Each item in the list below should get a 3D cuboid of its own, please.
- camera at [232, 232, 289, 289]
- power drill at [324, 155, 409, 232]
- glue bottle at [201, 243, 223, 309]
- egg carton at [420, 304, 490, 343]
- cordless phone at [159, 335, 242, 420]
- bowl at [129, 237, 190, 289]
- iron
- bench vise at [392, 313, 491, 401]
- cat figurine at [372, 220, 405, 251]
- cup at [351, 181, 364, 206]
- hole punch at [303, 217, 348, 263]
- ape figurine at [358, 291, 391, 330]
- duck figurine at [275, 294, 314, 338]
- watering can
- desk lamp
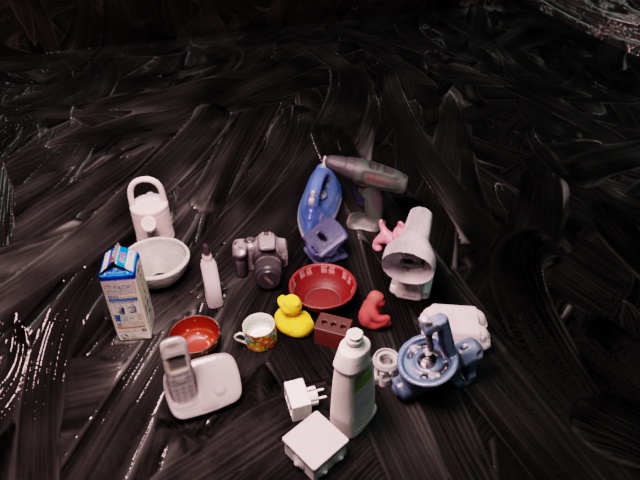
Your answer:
[{"bbox_3d":[-0.147,0.051,1.428,0.143,0.101,0.136,-4,38,-5],"label":"camera"},{"bbox_3d":[0.123,-0.129,1.571,0.229,0.208,0.075,6,39,8],"label":"power drill"},{"bbox_3d":[-0.257,0.077,1.335,0.037,0.173,0.078,-13,40,-16],"label":"glue bottle"},{"bbox_3d":[0.298,0.197,1.271,0.150,0.069,0.107,3,38,3],"label":"egg carton"},{"bbox_3d":[-0.233,0.250,1.106,0.148,0.185,0.094,-16,41,-20],"label":"cordless phone"},{"bbox_3d":[-0.404,0.069,1.424,0.167,0.075,0.167,0,38,0],"label":"bowl"},{"bbox_3d":[-0.007,-0.121,1.616,0.118,0.141,0.258,7,39,8],"label":"iron"},{"bbox_3d":[0.239,0.208,1.134,0.208,0.220,0.121,-27,45,-30],"label":"bench vise"},{"bbox_3d":[0.202,-0.011,1.496,0.127,0.118,0.067,30,47,32],"label":"cat figurine"},{"bbox_3d":[0.133,-0.157,1.699,0.091,0.095,0.117,-1,38,-1],"label":"cup"},{"bbox_3d":[0.014,0.005,1.495,0.101,0.091,0.108,-19,42,-23],"label":"hole punch"},{"bbox_3d":[0.125,0.155,1.304,0.076,0.092,0.077,-4,38,-5],"label":"ape figurine"},{"bbox_3d":[-0.059,0.165,1.295,0.104,0.086,0.078,31,48,33],"label":"duck figurine"},{"bbox_3d":[-0.447,-0.078,1.513,0.101,0.194,0.172,-23,44,-27],"label":"watering can"},{"bbox_3d":[0.217,0.042,1.351,0.117,0.214,0.203,11,39,13],"label":"desk lamp"}]
